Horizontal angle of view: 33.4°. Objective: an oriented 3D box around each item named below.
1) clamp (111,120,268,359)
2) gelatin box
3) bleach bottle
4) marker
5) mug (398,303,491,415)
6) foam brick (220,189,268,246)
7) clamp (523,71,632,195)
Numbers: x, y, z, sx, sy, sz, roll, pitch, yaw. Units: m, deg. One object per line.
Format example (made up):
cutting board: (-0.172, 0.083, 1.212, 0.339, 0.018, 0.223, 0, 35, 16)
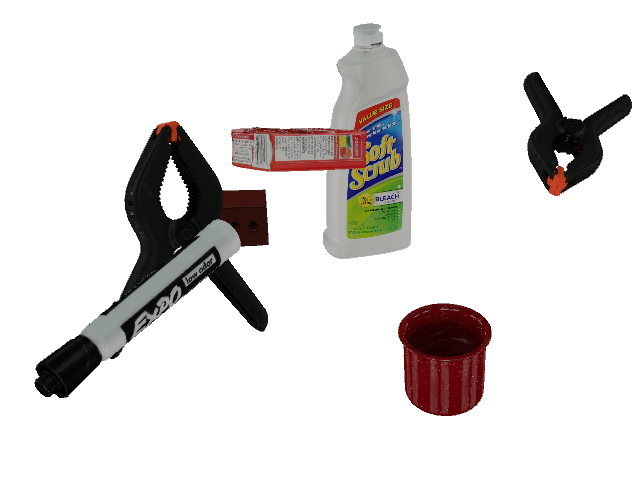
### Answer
clamp: (-0.120, -0.001, 0.969, 0.164, 0.210, 0.036, 1, 0, -34)
gelatin box: (-0.017, -0.067, 0.770, 0.073, 0.030, 0.089, -3, 8, -22)
bleach bottle: (0.048, -0.109, 1.167, 0.102, 0.251, 0.068, -8, 25, -10)
marker: (-0.081, 0.030, 0.481, 0.020, 0.020, 0.120, 0, 32, 45)
mug: (0.133, 0.118, 1.094, 0.093, 0.081, 0.117, 19, 39, 32)
foam brick: (-0.102, -0.027, 1.286, 0.078, 0.053, 0.051, -3, 28, -1)
clamp: (0.259, -0.120, 1.154, 0.120, 0.039, 0.171, 18, 48, 18)
